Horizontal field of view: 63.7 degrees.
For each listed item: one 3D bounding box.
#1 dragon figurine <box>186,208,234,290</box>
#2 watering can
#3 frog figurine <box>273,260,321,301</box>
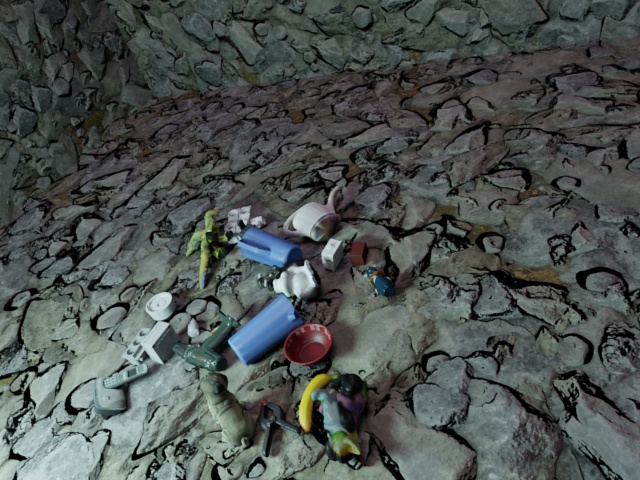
[{"bbox_3d":[-0.504,0.028,2.237,0.121,0.418,0.241,33,-29,-31],"label":"dragon figurine"},{"bbox_3d":[0.007,-0.109,2.167,0.351,0.102,0.227,-37,41,-19],"label":"watering can"},{"bbox_3d":[-0.081,0.160,1.867,0.159,0.138,0.122,-29,-11,10],"label":"frog figurine"}]
